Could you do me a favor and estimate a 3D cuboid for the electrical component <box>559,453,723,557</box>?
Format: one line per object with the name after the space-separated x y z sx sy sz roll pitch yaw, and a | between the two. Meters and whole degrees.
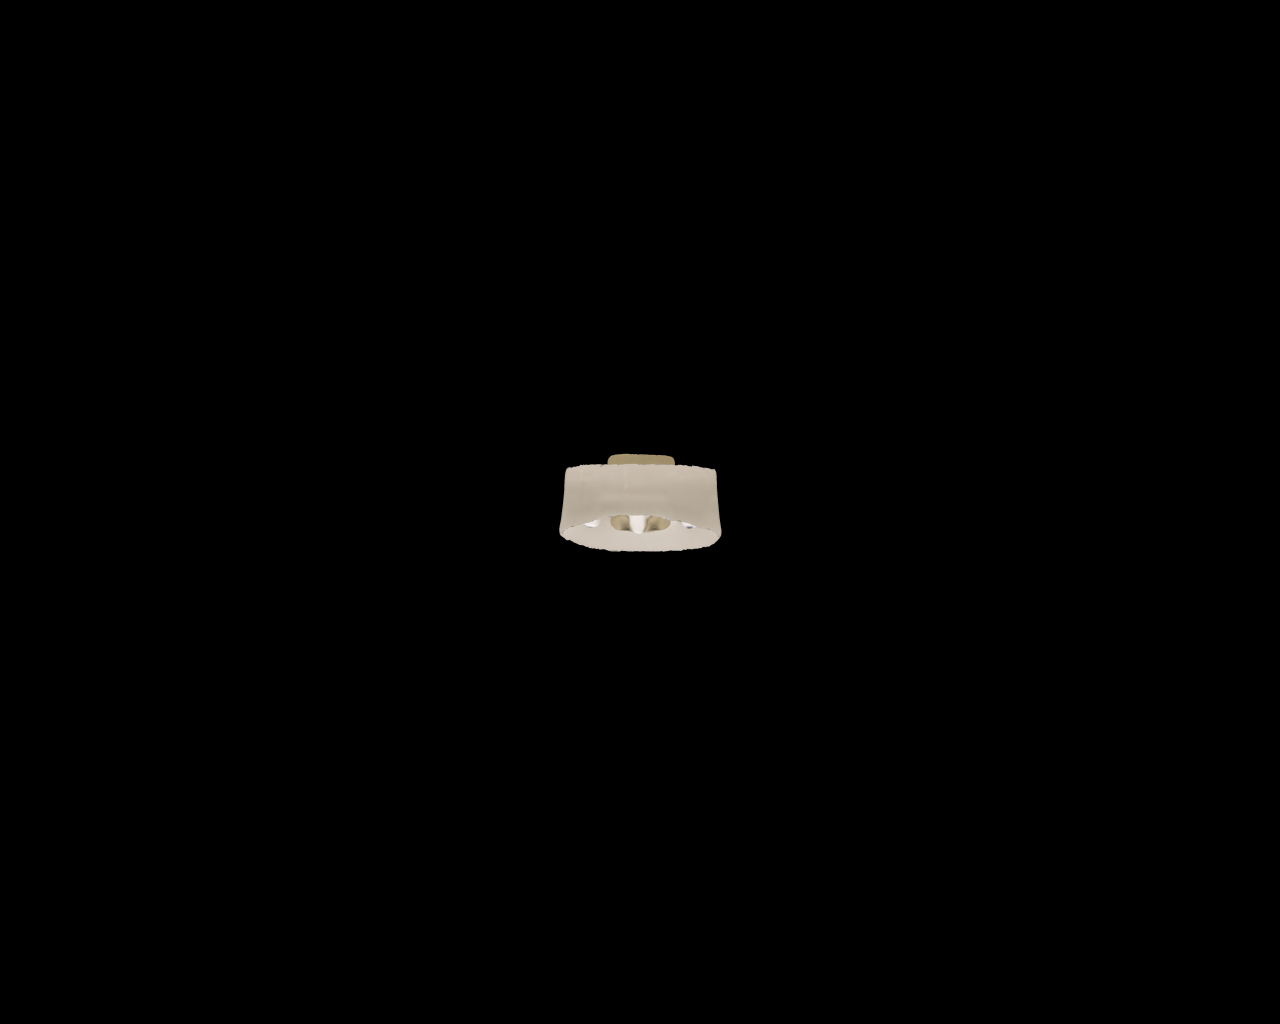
0.001 -0.003 0.650 0.099 0.064 0.099 0 0 0 | electrical component
